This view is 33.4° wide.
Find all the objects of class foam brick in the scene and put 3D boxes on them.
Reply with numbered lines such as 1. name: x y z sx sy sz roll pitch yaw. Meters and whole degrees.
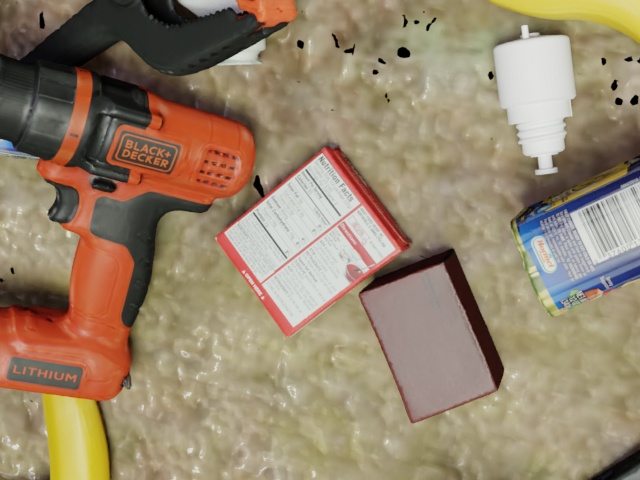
1. foam brick: 0.063 0.052 0.591 0.053 0.051 0.078 -22 91 15

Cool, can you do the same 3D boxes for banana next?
1. banana: -0.165 0.171 0.671 0.070 0.037 0.198 18 100 11

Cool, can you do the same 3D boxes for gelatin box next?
1. gelatin box: -0.004 0.001 0.614 0.089 0.030 0.073 -38 85 16

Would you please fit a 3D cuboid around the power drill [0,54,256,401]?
1. power drill: -0.146 -0.005 0.591 0.184 0.057 0.188 14 115 -25

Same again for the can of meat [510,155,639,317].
1. can of meat: 0.146 -0.007 0.538 0.084 0.102 0.057 -26 89 18

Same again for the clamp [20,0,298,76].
1. clamp: -0.103 -0.135 0.583 0.210 0.036 0.165 29 118 31

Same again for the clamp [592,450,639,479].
1. clamp: 0.229 0.152 0.565 0.172 0.039 0.120 -10 88 21

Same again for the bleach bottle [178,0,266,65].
1. bleach bottle: -0.058 -0.223 0.588 0.103 0.068 0.251 2 100 23

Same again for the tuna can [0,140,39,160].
1. tuna can: -0.188 -0.070 0.625 0.086 0.086 0.034 13 97 13

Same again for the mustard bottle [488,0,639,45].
1. mustard bottle: 0.183 -0.137 0.535 0.192 0.058 0.096 22 103 11
